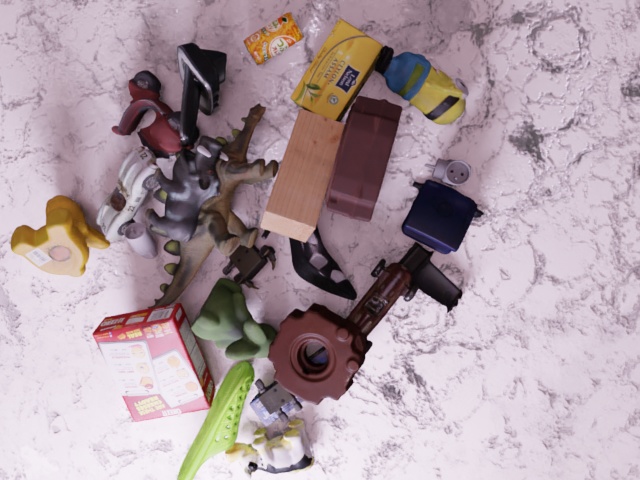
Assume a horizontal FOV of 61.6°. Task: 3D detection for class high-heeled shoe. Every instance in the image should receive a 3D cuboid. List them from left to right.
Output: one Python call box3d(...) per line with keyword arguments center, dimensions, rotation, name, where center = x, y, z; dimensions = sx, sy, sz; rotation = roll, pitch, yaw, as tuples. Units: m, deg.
box3d(center=(-0.002, -0.003, 1.033), dimensions=(0.248, 0.086, 0.145), rotation=(38, 66, -14), name="high-heeled shoe")

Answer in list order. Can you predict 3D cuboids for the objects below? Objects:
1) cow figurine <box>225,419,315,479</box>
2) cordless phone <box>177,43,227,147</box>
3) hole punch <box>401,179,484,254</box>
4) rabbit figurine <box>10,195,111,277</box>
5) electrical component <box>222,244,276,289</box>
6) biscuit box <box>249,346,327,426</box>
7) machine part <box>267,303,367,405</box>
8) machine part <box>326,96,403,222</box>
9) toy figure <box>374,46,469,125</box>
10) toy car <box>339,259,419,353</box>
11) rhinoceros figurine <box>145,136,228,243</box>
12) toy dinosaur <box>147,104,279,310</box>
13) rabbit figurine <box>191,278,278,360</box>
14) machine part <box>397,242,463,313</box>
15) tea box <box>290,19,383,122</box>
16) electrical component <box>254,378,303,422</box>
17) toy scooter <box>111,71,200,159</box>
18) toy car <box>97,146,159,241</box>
box3d(center=(-0.099, 0.424, 1.060), dimensions=(0.167, 0.068, 0.098), rotation=(-18, 97, 8), name="cow figurine")
box3d(center=(-0.228, -0.245, 0.981), dimensions=(0.089, 0.146, 0.184), rotation=(8, 78, -11), name="cordless phone")
box3d(center=(0.219, -0.042, 0.981), dimensions=(0.142, 0.092, 0.115), rotation=(26, 93, 8), name="hole punch")
box3d(center=(-0.490, -0.019, 1.046), dimensions=(0.122, 0.173, 0.162), rotation=(-37, 133, 9), name="rabbit figurine")
box3d(center=(-0.134, 0.047, 1.052), dimensions=(0.078, 0.045, 0.102), rotation=(40, 95, 31), name="electrical component")
box3d(center=(-0.039, 0.277, 1.043), dimensions=(0.203, 0.063, 0.059), rotation=(-37, 87, 7), name="biscuit box")
box3d(center=(-0.008, 0.205, 0.966), dimensions=(0.180, 0.056, 0.179), rotation=(2, 96, 17), name="machine part")
box3d(center=(0.073, -0.137, 0.933), dimensions=(0.087, 0.201, 0.201), rotation=(17, 96, 3), name="machine part")
box3d(center=(0.181, -0.276, 0.961), dimensions=(0.180, 0.082, 0.089), rotation=(23, 136, -12), name="toy figure")
box3d(center=(0.095, 0.128, 0.990), dimensions=(0.089, 0.053, 0.202), rotation=(39, 92, 3), name="toy car")
box3d(center=(-0.228, -0.091, 0.934), dimensions=(0.112, 0.073, 0.190), rotation=(25, 96, 26), name="rhinoceros figurine")
box3d(center=(-0.216, -0.046, 1.020), dimensions=(0.199, 0.105, 0.471), rotation=(23, 91, 21), name="toy dinosaur")
box3d(center=(-0.145, 0.163, 1.019), dimensions=(0.170, 0.159, 0.121), rotation=(31, 87, -11), name="rabbit figurine")
box3d(center=(0.210, 0.073, 1.013), dimensions=(0.139, 0.039, 0.084), rotation=(44, 92, 4), name="machine part")
box3d(center=(0.032, -0.304, 0.996), dimensions=(0.098, 0.068, 0.169), rotation=(32, 96, 4), name="tea box")
box3d(center=(-0.079, 0.291, 1.006), dimensions=(0.063, 0.021, 0.094), rotation=(-39, 85, 7), name="electrical component")
box3d(center=(-0.329, -0.223, 1.043), dimensions=(0.135, 0.075, 0.184), rotation=(-40, 86, 9), name="toy scooter")
box3d(center=(-0.371, -0.088, 1.038), dimensions=(0.074, 0.056, 0.201), rotation=(49, 116, 28), name="toy car")
